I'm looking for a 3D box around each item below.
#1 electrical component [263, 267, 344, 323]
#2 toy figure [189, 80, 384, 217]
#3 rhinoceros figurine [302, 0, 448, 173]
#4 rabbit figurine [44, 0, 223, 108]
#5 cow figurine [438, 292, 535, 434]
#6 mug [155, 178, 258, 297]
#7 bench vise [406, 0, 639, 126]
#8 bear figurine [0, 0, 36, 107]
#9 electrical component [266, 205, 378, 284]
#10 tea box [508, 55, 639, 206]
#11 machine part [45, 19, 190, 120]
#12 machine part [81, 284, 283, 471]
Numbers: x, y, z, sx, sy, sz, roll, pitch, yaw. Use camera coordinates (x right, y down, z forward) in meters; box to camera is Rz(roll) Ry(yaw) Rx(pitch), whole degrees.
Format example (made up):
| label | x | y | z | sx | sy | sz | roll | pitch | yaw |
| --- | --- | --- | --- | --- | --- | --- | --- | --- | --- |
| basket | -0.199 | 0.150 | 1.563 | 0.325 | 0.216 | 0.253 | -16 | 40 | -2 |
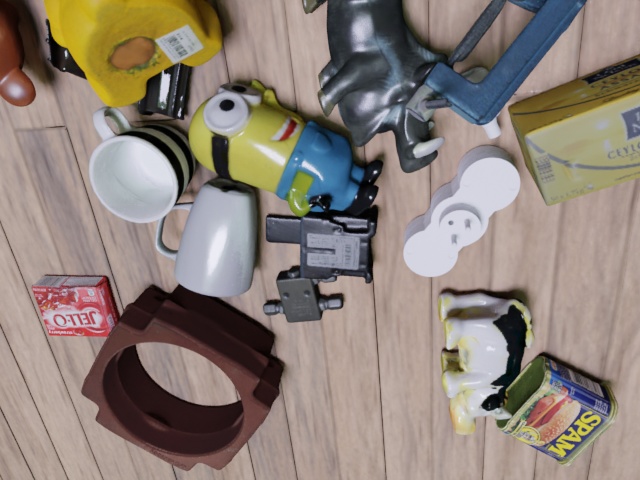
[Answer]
| label | x | y | z | sx | sy | sz | roll | pitch | yaw |
| --- | --- | --- | --- | --- | --- | --- | --- | --- | --- |
| electrical component | -0.023 | 0.060 | 0.600 | 0.094 | 0.021 | 0.063 | -8 | 115 | 15 |
| toy figure | -0.035 | -0.076 | 0.500 | 0.180 | 0.082 | 0.089 | 27 | 117 | -6 |
| rhinoceros figurine | 0.050 | -0.147 | 0.457 | 0.112 | 0.073 | 0.190 | -17 | 111 | 7 |
| rabbit figurine | -0.178 | -0.213 | 0.414 | 0.122 | 0.162 | 0.173 | -26 | 75 | 13 |
| cow figurine | 0.178 | 0.136 | 0.579 | 0.098 | 0.068 | 0.167 | -6 | 117 | 7 |
| mug | -0.112 | -0.010 | 0.554 | 0.110 | 0.081 | 0.107 | 19 | 109 | 8 |
| bench vise | 0.161 | -0.171 | 0.378 | 0.223 | 0.129 | 0.240 | 38 | 98 | -1 |
| bear figurine | -0.296 | -0.228 | 0.467 | 0.120 | 0.132 | 0.195 | 12 | 136 | 5 |
| electrical component | -0.001 | -0.002 | 0.551 | 0.119 | 0.048 | 0.074 | 8 | 117 | 5 |
| tea box | 0.248 | -0.098 | 0.425 | 0.170 | 0.098 | 0.068 | -21 | 112 | 18 |
| machine part | -0.189 | -0.164 | 0.508 | 0.139 | 0.039 | 0.084 | 19 | 124 | -1 |
| machine part | -0.161 | 0.166 | 0.645 | 0.201 | 0.087 | 0.201 | 31 | 118 | -8 |
